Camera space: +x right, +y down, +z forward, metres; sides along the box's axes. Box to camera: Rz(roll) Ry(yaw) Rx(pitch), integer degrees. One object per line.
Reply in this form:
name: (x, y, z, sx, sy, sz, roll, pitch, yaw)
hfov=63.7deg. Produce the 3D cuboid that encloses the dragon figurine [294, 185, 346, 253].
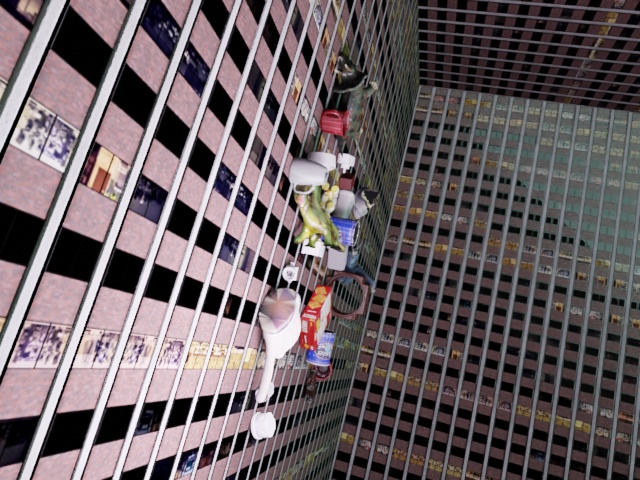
dragon figurine: (0.005, -0.087, 1.738, 0.408, 0.122, 0.244, 18, 69, -68)

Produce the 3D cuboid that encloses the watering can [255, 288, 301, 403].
watering can: (-0.129, 0.291, 1.546, 0.219, 0.104, 0.356, 82, 24, -50)

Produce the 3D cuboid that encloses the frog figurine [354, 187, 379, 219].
frog figurine: (0.201, -0.184, 2.550, 0.157, 0.122, 0.140, -38, -146, 51)
